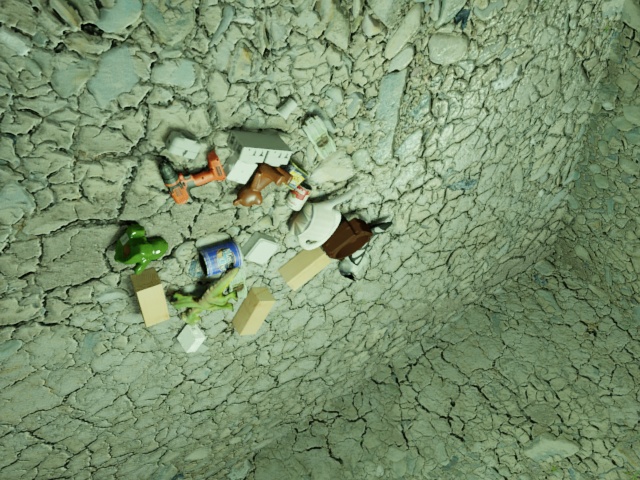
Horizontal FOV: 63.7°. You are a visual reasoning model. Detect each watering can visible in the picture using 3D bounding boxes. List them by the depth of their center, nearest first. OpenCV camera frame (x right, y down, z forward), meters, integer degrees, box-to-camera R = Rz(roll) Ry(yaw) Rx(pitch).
[{"bbox_3d":[0.006,-0.104,2.072,0.223,0.106,0.343,14,116,-45],"label":"watering can"}]

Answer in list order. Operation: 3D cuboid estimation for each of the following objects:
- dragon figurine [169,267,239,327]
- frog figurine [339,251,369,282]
[{"bbox_3d":[-0.453,0.222,1.983,0.244,0.124,0.401,-10,147,-25],"label":"dragon figurine"},{"bbox_3d":[0.161,0.106,2.450,0.135,0.123,0.162,41,62,-45],"label":"frog figurine"}]
